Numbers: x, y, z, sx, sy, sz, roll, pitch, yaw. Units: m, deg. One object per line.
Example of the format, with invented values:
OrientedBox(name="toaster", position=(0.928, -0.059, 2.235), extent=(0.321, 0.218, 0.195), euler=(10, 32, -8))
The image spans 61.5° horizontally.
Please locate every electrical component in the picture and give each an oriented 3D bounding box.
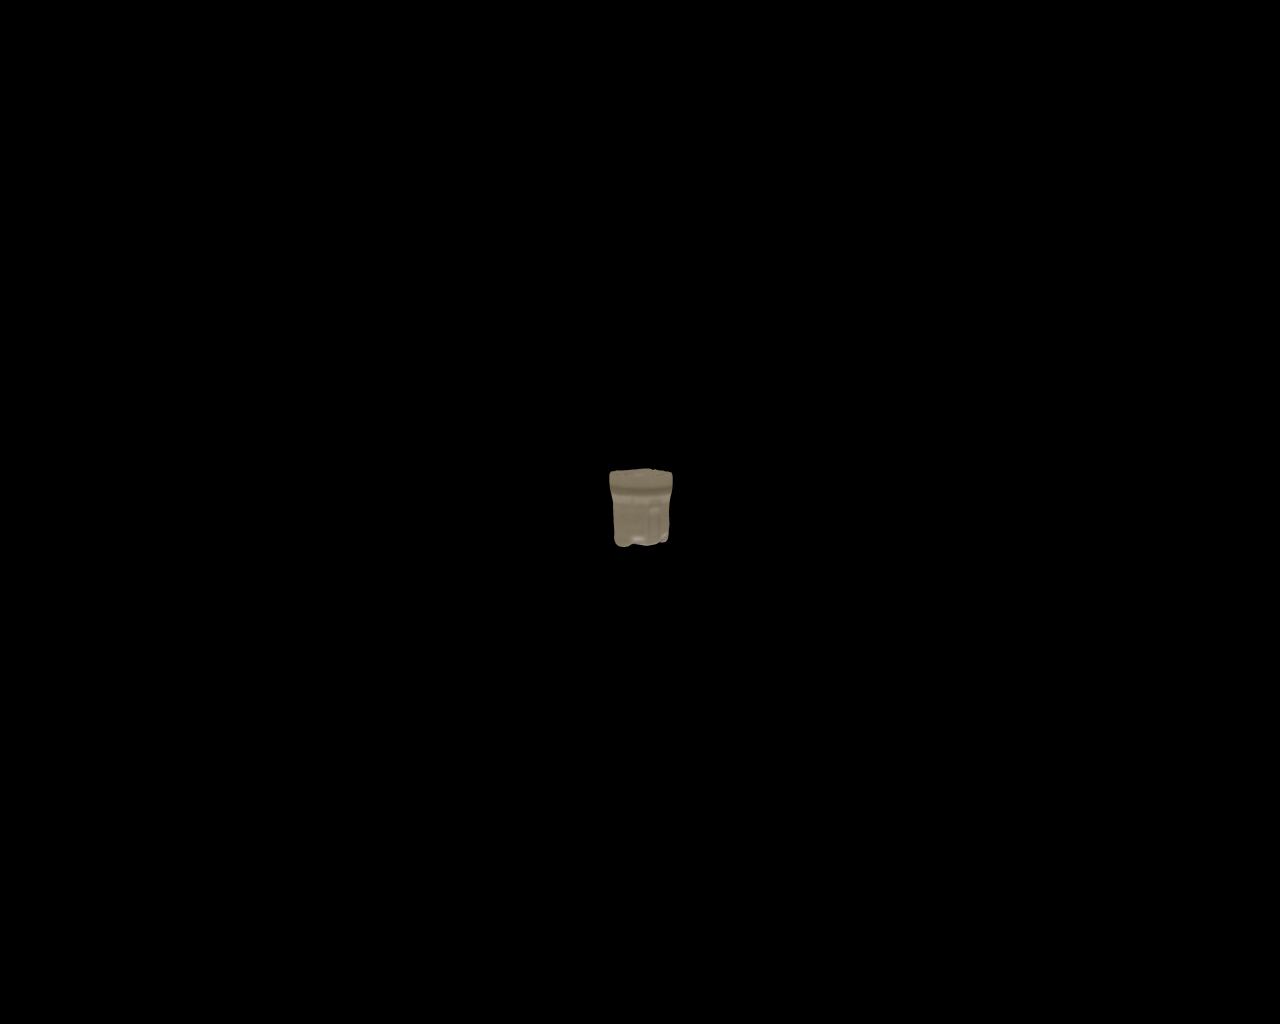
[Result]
OrientedBox(name="electrical component", position=(0.001, -0.003, 0.650), extent=(0.040, 0.046, 0.040), euler=(0, 9, 0))
